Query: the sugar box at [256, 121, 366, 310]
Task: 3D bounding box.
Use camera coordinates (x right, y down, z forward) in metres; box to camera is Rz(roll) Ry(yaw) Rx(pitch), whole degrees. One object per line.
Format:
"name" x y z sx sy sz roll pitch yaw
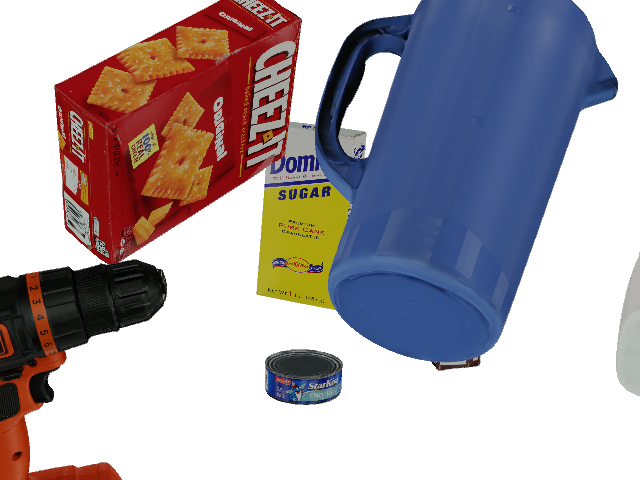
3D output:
"sugar box" -0.010 -0.026 1.065 0.093 0.176 0.048 9 16 20

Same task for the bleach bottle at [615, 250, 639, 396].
"bleach bottle" 0.268 0.037 0.744 0.103 0.068 0.250 10 20 19

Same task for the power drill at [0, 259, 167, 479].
"power drill" -0.177 0.107 0.690 0.184 0.188 0.057 -12 26 -9

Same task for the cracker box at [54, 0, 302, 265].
"cracker box" -0.115 -0.096 0.899 0.072 0.164 0.213 38 53 23

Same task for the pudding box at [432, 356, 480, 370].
"pudding box" 0.099 0.044 0.867 0.039 0.090 0.113 -2 15 -13

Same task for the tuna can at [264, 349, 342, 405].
"tuna can" -0.019 0.150 1.172 0.086 0.034 0.086 2 14 -1

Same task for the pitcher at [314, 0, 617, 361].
"pitcher" 0.081 -0.051 0.691 0.149 0.242 0.145 -17 -49 46
